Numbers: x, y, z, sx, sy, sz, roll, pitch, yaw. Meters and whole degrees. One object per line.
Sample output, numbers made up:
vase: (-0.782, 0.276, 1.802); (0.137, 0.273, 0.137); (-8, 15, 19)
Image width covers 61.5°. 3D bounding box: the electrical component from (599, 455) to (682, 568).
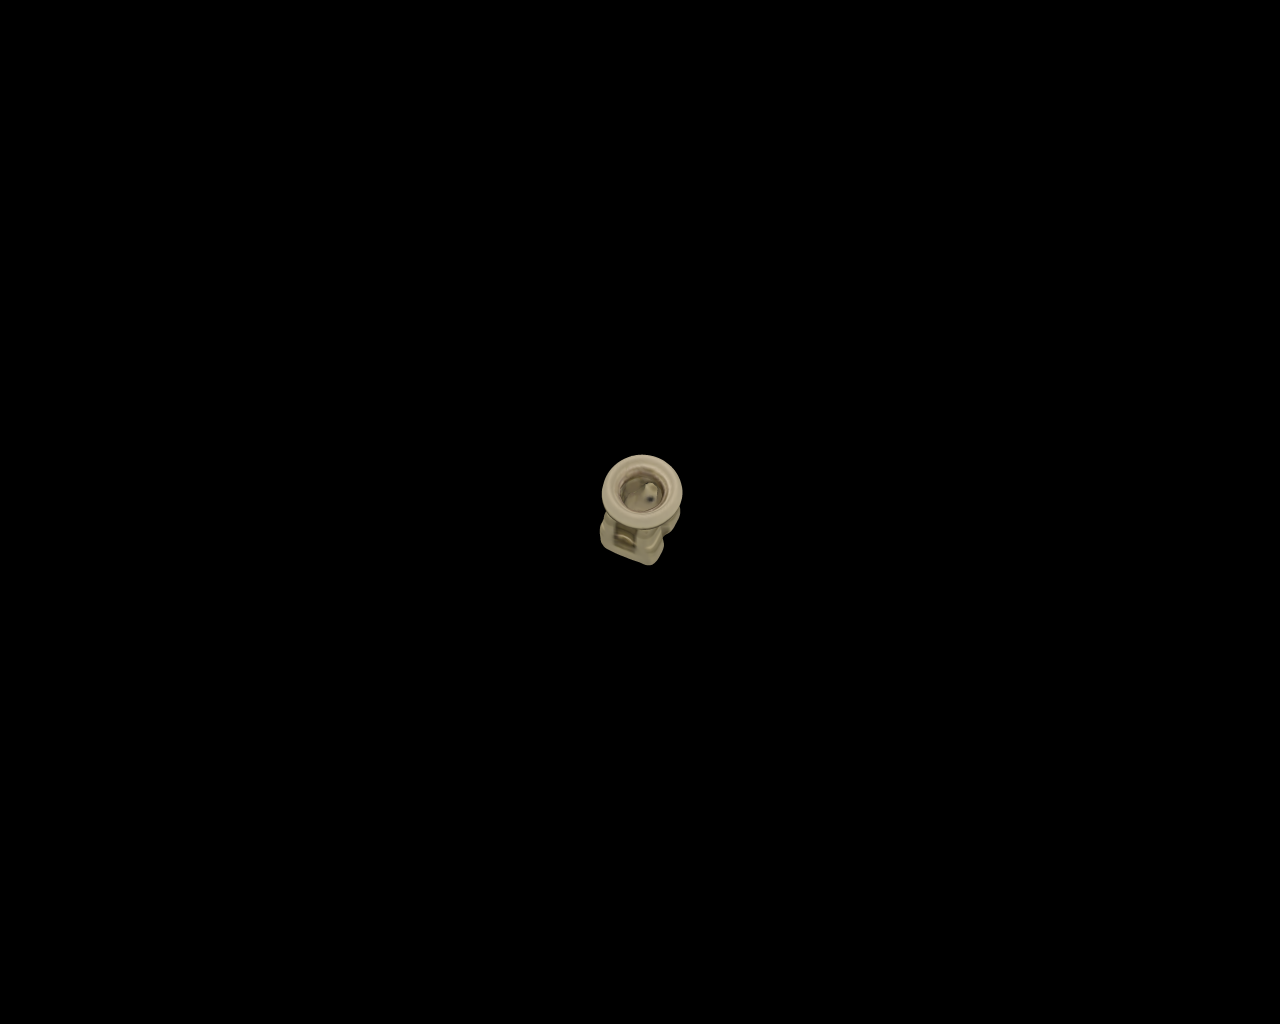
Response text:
electrical component: (0.001, -0.003, 0.650); (0.048, 0.066, 0.055); (21, -28, 12)
